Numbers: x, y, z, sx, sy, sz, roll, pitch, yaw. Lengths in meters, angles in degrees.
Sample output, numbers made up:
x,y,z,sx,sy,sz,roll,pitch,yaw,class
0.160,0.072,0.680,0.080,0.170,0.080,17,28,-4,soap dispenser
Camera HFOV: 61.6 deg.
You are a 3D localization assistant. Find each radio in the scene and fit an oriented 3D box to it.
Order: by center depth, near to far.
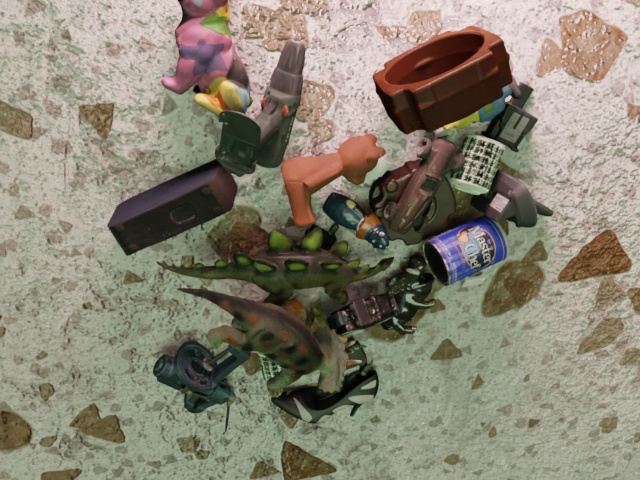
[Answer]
x,y,z,sx,sy,sz,roll,pitch,yaw,class
-0.271,-0.062,0.998,0.230,0.131,0.073,-24,116,6,radio

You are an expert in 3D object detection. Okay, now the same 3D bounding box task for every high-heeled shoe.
x,y,z,sx,sy,sz,roll,pitch,yaw,class
0.018,0.358,1.286,0.249,0.086,0.145,13,112,-19,high-heeled shoe

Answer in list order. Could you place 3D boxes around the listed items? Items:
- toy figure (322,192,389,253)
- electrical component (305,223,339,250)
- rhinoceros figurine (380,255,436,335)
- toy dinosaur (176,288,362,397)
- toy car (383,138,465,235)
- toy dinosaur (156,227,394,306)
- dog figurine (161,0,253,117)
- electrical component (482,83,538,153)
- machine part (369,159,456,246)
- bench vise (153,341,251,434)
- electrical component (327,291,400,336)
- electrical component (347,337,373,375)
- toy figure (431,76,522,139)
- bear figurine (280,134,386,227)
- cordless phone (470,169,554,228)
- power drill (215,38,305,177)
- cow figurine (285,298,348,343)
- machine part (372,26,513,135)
x,y,z,sx,sy,sz,roll,pitch,yaw,class
0.077,-0.037,1.065,0.154,0.064,0.058,35,77,10,toy figure
-0.002,-0.003,1.125,0.063,0.021,0.094,30,111,-20,electrical component
0.194,0.120,1.191,0.112,0.073,0.190,19,116,-5,rhinoceros figurine
-0.077,0.190,1.046,0.192,0.131,0.404,-26,131,26,toy dinosaur
0.196,-0.097,1.023,0.089,0.053,0.202,20,109,-22,toy car
-0.071,0.058,1.061,0.472,0.105,0.198,-6,146,-13,toy dinosaur
-0.168,-0.330,0.889,0.191,0.108,0.219,25,109,-18,dog figurine
0.377,-0.238,1.037,0.075,0.048,0.119,22,114,-18,electrical component
0.190,-0.073,1.094,0.179,0.056,0.179,-4,118,-7,machine part
-0.237,0.294,1.197,0.240,0.129,0.223,-38,115,20,bench vise
0.087,0.161,1.151,0.134,0.058,0.115,-11,163,-29,electrical component
0.080,0.274,1.267,0.078,0.045,0.102,-20,118,2,electrical component
0.274,-0.251,0.996,0.180,0.089,0.082,-25,162,13,toy figure
0.028,-0.122,1.018,0.196,0.120,0.131,-15,122,-5,bear figurine
0.413,-0.066,1.077,0.184,0.147,0.088,18,107,-22,cordless phone
-0.096,-0.212,0.909,0.086,0.207,0.231,20,125,4,power drill
-0.025,0.196,1.204,0.167,0.068,0.098,34,114,-21,cow figurine
0.203,-0.270,0.910,0.201,0.202,0.087,-25,120,6,machine part
